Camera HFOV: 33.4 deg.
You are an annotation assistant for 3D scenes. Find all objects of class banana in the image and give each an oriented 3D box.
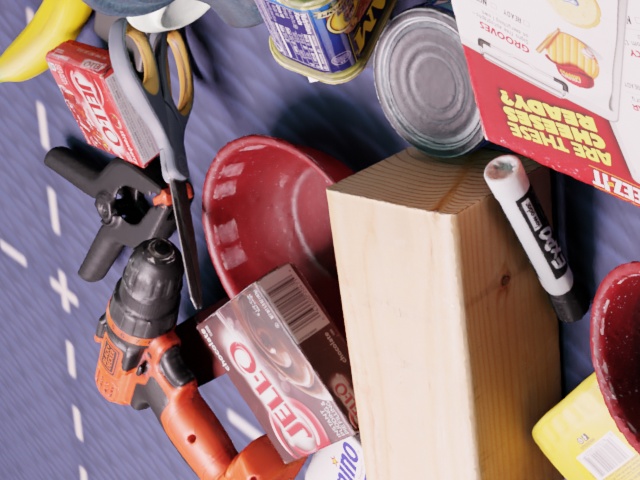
[{"bbox_3d":[-0.201,-0.171,0.808,0.037,0.069,0.198,45,135,-5],"label":"banana"}]

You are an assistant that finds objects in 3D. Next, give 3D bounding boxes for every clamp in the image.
[{"bbox_3d":[-0.164,-0.018,0.877,0.172,0.039,0.120,6,116,46],"label":"clamp"}]

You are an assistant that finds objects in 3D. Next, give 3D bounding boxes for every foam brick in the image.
[{"bbox_3d":[-0.083,0.079,0.832,0.078,0.052,0.051,-32,87,51],"label":"foam brick"}]

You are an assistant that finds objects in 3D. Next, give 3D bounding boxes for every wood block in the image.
[{"bbox_3d":[0.077,0.058,0.611,0.090,0.090,0.206,15,121,43],"label":"wood block"}]

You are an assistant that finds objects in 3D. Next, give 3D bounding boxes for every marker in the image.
[{"bbox_3d":[0.115,0.004,0.554,0.020,0.020,0.121,15,150,43],"label":"marker"}]

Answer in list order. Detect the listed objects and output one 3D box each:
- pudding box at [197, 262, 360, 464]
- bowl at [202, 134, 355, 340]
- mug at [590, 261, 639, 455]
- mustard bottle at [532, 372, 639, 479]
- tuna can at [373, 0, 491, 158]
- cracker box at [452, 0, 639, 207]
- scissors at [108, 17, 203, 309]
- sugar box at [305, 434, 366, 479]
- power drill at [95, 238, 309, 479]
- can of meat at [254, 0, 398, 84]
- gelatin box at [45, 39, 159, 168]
[{"bbox_3d":[-0.020,0.081,0.682,0.113,0.039,0.090,58,141,4],"label":"pudding box"},{"bbox_3d":[-0.005,0.001,0.696,0.162,0.055,0.162,26,129,37],"label":"bowl"},{"bbox_3d":[0.177,0.048,0.488,0.117,0.081,0.093,-161,63,-71],"label":"mug"},{"bbox_3d":[0.201,0.147,0.548,0.192,0.058,0.096,50,139,16],"label":"mustard bottle"},{"bbox_3d":[0.070,-0.088,0.578,0.086,0.033,0.086,26,129,37],"label":"tuna can"},{"bbox_3d":[0.129,-0.100,0.412,0.164,0.072,0.213,31,160,35],"label":"cracker box"},{"bbox_3d":[-0.107,-0.061,0.705,0.016,0.096,0.202,-14,66,24],"label":"scissors"},{"bbox_3d":[0.067,0.200,0.740,0.176,0.048,0.093,41,137,23],"label":"sugar box"},{"bbox_3d":[-0.090,0.108,0.769,0.188,0.057,0.185,49,144,20],"label":"power drill"},{"bbox_3d":[0.007,-0.143,0.538,0.057,0.102,0.084,24,170,15],"label":"can of meat"},{"bbox_3d":[-0.163,-0.105,0.814,0.073,0.030,0.089,23,146,38],"label":"gelatin box"}]
